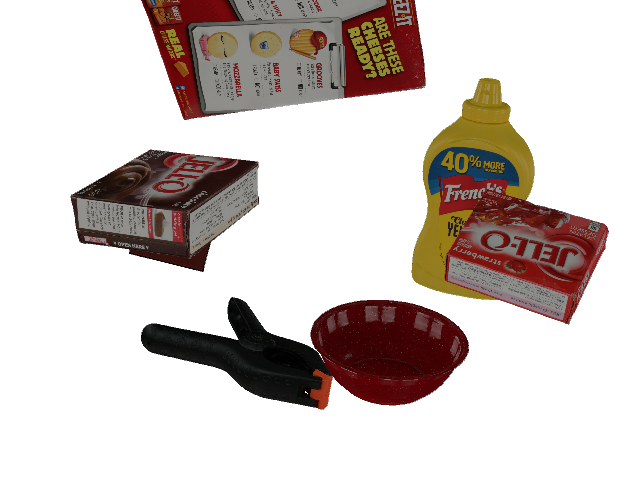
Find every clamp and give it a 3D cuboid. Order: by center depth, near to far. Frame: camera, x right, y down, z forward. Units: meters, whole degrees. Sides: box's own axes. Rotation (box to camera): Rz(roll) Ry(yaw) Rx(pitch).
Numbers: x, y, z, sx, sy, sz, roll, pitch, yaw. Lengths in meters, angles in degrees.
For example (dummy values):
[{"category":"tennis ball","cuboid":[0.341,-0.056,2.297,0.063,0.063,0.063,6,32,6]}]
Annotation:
[{"category":"clamp","cuboid":[-0.054,0.093,0.916,0.172,0.039,0.120,21,30,25]}]

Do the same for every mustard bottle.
[{"category":"mustard bottle","cuboid":[0.137,-0.047,0.939,0.096,0.192,0.058,11,21,18]}]

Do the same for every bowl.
[{"category":"bowl","cuboid":[0.069,0.122,1.098,0.162,0.055,0.162,3,25,-1]}]

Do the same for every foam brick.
[{"category":"foam brick","cuboid":[-0.146,-0.010,1.062,0.078,0.051,0.053,15,26,-9]}]

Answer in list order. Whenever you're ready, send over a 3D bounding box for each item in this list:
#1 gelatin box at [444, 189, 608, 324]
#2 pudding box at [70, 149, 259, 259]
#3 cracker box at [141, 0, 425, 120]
[{"category":"gelatin box","cuboid":[0.137,0.008,0.710,0.089,0.030,0.073,19,48,20]},{"category":"pudding box","cuboid":[-0.105,-0.028,0.745,0.090,0.039,0.113,7,25,20]},{"category":"cracker box","cuboid":[-0.030,-0.194,0.877,0.214,0.072,0.164,-7,-45,8]}]
